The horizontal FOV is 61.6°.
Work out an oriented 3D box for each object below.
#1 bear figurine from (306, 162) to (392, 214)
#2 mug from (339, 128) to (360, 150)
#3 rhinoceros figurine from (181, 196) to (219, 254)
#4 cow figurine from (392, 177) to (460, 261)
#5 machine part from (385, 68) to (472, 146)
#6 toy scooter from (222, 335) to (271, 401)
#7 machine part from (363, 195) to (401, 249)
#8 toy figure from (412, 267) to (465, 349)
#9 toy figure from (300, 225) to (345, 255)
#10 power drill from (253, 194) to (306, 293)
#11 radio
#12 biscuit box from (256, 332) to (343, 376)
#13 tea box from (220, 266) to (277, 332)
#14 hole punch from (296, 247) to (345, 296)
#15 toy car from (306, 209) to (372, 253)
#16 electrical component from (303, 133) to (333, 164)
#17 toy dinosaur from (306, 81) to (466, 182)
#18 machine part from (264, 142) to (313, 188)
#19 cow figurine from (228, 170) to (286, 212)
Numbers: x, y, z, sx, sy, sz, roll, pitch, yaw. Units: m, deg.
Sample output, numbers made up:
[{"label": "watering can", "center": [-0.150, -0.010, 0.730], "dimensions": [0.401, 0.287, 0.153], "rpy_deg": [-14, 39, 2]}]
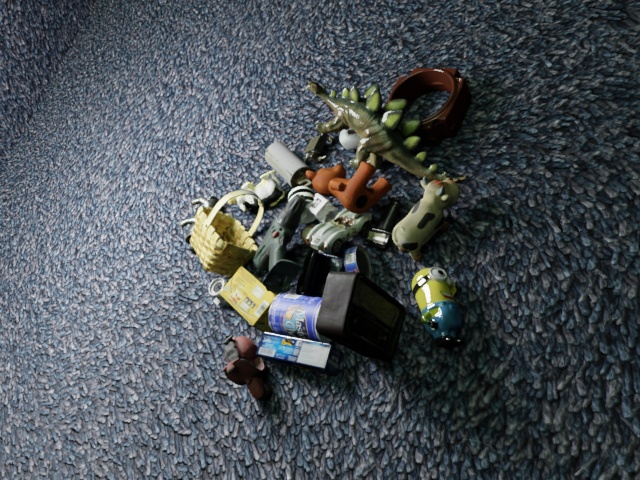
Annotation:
[{"label": "bear figurine", "center": [0.065, -0.147, 1.359], "dimensions": [0.132, 0.120, 0.196], "rpy_deg": [-50, 41, 4]}, {"label": "mug", "center": [0.102, -0.298, 1.481], "dimensions": [0.107, 0.109, 0.081], "rpy_deg": [-25, 47, 31]}, {"label": "rhinoceros figurine", "center": [-0.357, -0.044, 1.639], "dimensions": [0.112, 0.073, 0.190], "rpy_deg": [3, 62, 23]}, {"label": "cow figurine", "center": [0.241, -0.059, 1.223], "dimensions": [0.195, 0.127, 0.086], "rpy_deg": [-48, 51, 1]}, {"label": "machine part", "center": [0.278, -0.353, 1.412], "dimensions": [0.201, 0.087, 0.201], "rpy_deg": [15, 72, 37]}, {"label": "toy scooter", "center": [-0.187, 0.290, 1.272], "dimensions": [0.075, 0.135, 0.184], "rpy_deg": [-40, 47, 7]}, {"label": "machine part", "center": [0.161, -0.043, 1.325], "dimensions": [0.084, 0.039, 0.139], "rpy_deg": [8, 69, 45]}, {"label": "toy figure", "center": [0.245, 0.139, 1.128], "dimensions": [0.089, 0.082, 0.180], "rpy_deg": [-18, 56, 20]}, {"label": "toy figure", "center": [-0.001, -0.005, 1.392], "dimensions": [0.155, 0.057, 0.064], "rpy_deg": [22, 56, 41]}, {"label": "power drill", "center": [-0.095, 0.017, 1.358], "dimensions": [0.232, 0.086, 0.207], "rpy_deg": [-53, 33, 28]}, {"label": "radio", "center": [0.089, 0.162, 1.114], "dimensions": [0.073, 0.229, 0.131], "rpy_deg": [2, 67, 38]}, {"label": "biscuit box", "center": [-0.050, 0.263, 1.249], "dimensions": [0.203, 0.062, 0.059], "rpy_deg": [3, 65, 35]}, {"label": "tea box", "center": [-0.172, 0.154, 1.392], "dimensions": [0.098, 0.068, 0.170], "rpy_deg": [-50, 47, -4]}, {"label": "hole punch", "center": [0.000, 0.083, 1.311], "dimensions": [0.116, 0.092, 0.142], "rpy_deg": [-175, 99, -78]}, {"label": "toy car", "center": [0.050, -0.026, 1.312], "dimensions": [0.074, 0.056, 0.202], "rpy_deg": [24, 37, 32]}, {"label": "electrical component", "center": [-0.004, -0.267, 1.568], "dimensions": [0.078, 0.045, 0.102], "rpy_deg": [-18, 45, 58]}, {"label": "toy dinosaur", "center": [0.150, -0.266, 1.360], "dimensions": [0.471, 0.105, 0.198], "rpy_deg": [42, 127, 8]}, {"label": "machine part", "center": [-0.091, -0.218, 1.569], "dimensions": [0.079, 0.079, 0.243], "rpy_deg": [-45, 47, 1]}, {"label": "cow figurine", "center": [-0.186, -0.127, 1.575], "dimensions": [0.167, 0.098, 0.068], "rpy_deg": [-28, 6, 18]}]
